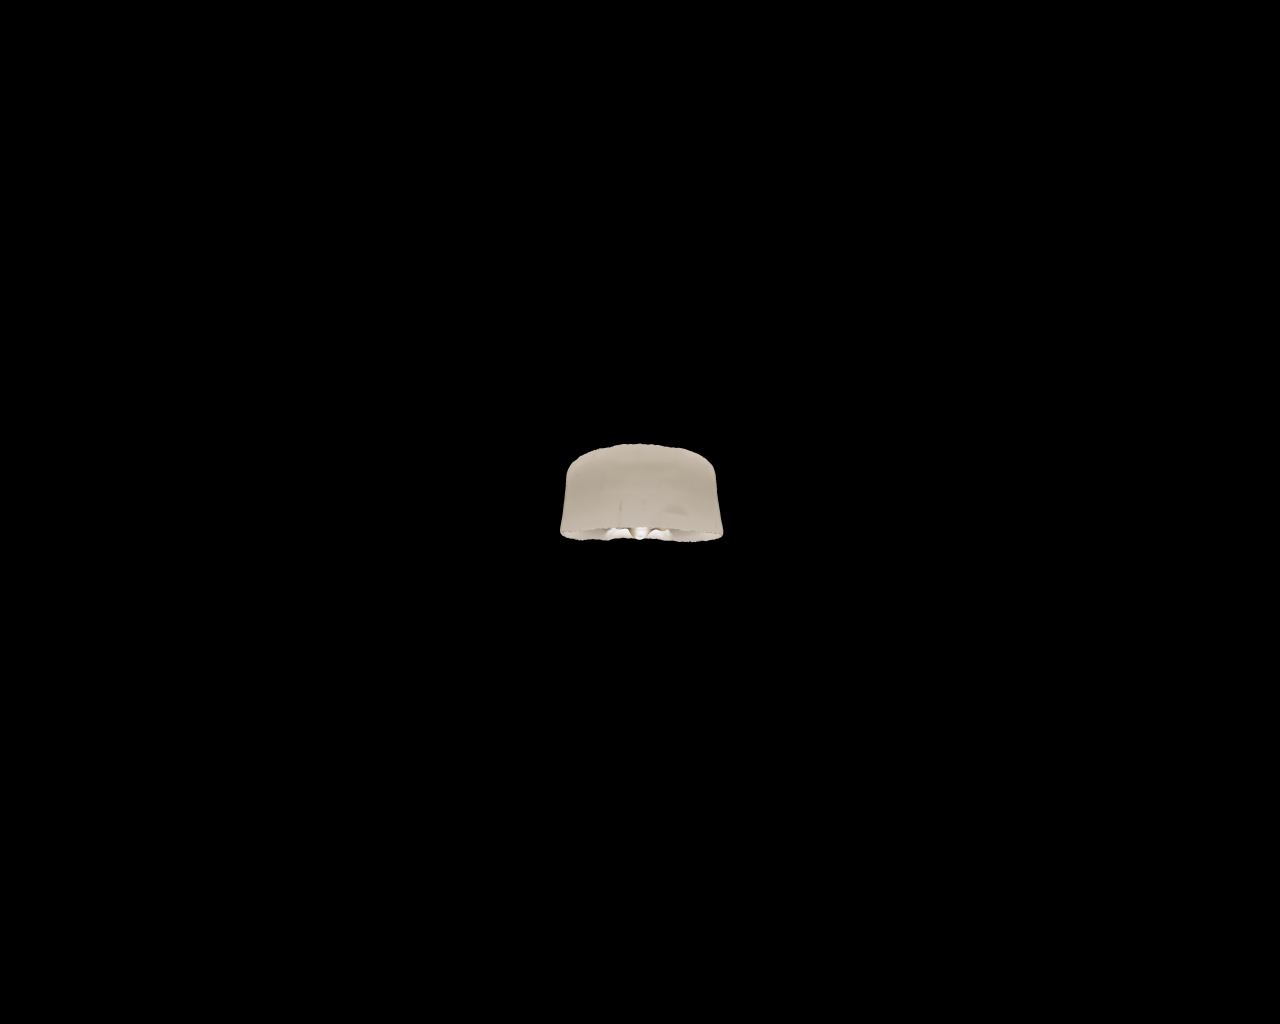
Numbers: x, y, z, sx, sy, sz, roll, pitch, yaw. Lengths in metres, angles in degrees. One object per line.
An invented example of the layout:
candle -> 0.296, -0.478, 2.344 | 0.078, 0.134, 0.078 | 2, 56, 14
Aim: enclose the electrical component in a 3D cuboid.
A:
electrical component -> 0.001, -0.003, 0.650 | 0.099, 0.064, 0.099 | 0, -19, 0
